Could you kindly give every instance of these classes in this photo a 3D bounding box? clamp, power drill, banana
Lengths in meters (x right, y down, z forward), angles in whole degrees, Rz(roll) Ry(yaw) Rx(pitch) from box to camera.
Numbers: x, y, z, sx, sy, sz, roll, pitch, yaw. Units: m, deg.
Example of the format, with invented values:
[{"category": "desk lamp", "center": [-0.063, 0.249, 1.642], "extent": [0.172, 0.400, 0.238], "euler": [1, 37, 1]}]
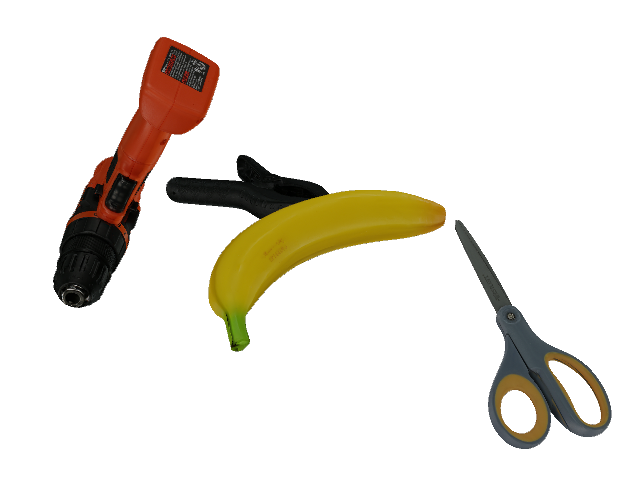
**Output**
[{"category": "clamp", "center": [-0.063, -0.044, 1.036], "extent": [0.172, 0.039, 0.120], "euler": [20, 34, 41]}, {"category": "power drill", "center": [-0.151, -0.056, 0.852], "extent": [0.057, 0.188, 0.184], "euler": [26, 33, -17]}, {"category": "banana", "center": [-0.004, 0.005, 0.680], "extent": [0.197, 0.070, 0.037], "euler": [-31, -18, -35]}]

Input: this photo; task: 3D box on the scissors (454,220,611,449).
[{"category": "scissors", "center": [0.133, 0.075, 0.807], "extent": [0.096, 0.202, 0.016], "euler": [-31, -27, -20]}]
